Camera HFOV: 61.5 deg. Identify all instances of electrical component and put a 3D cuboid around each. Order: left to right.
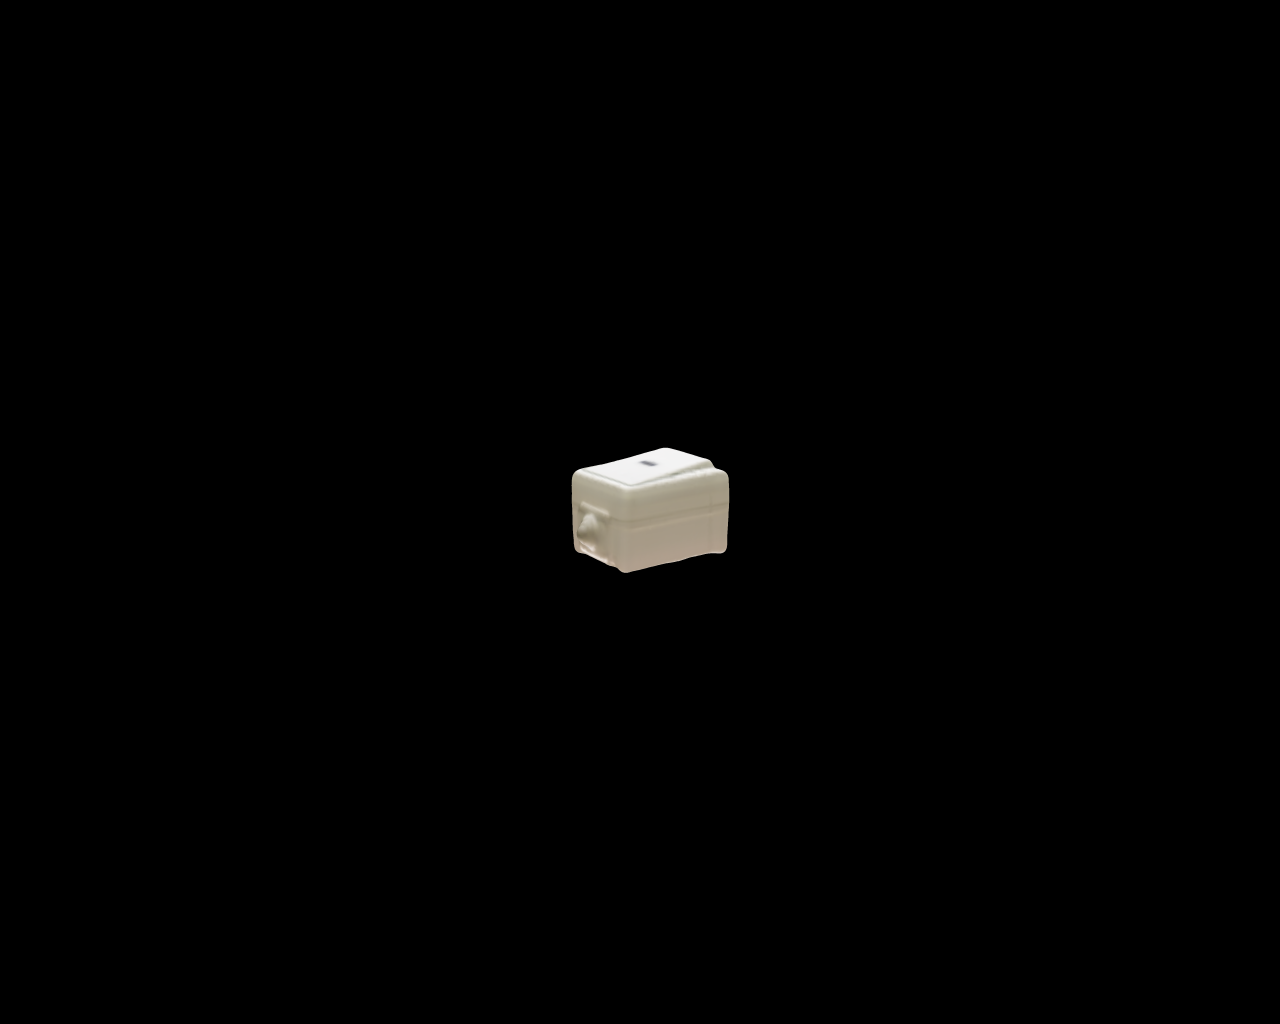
[{"bbox_3d":[0.001,-0.003,0.650,0.096,0.061,0.062,-10,18,-33],"label":"electrical component"}]
